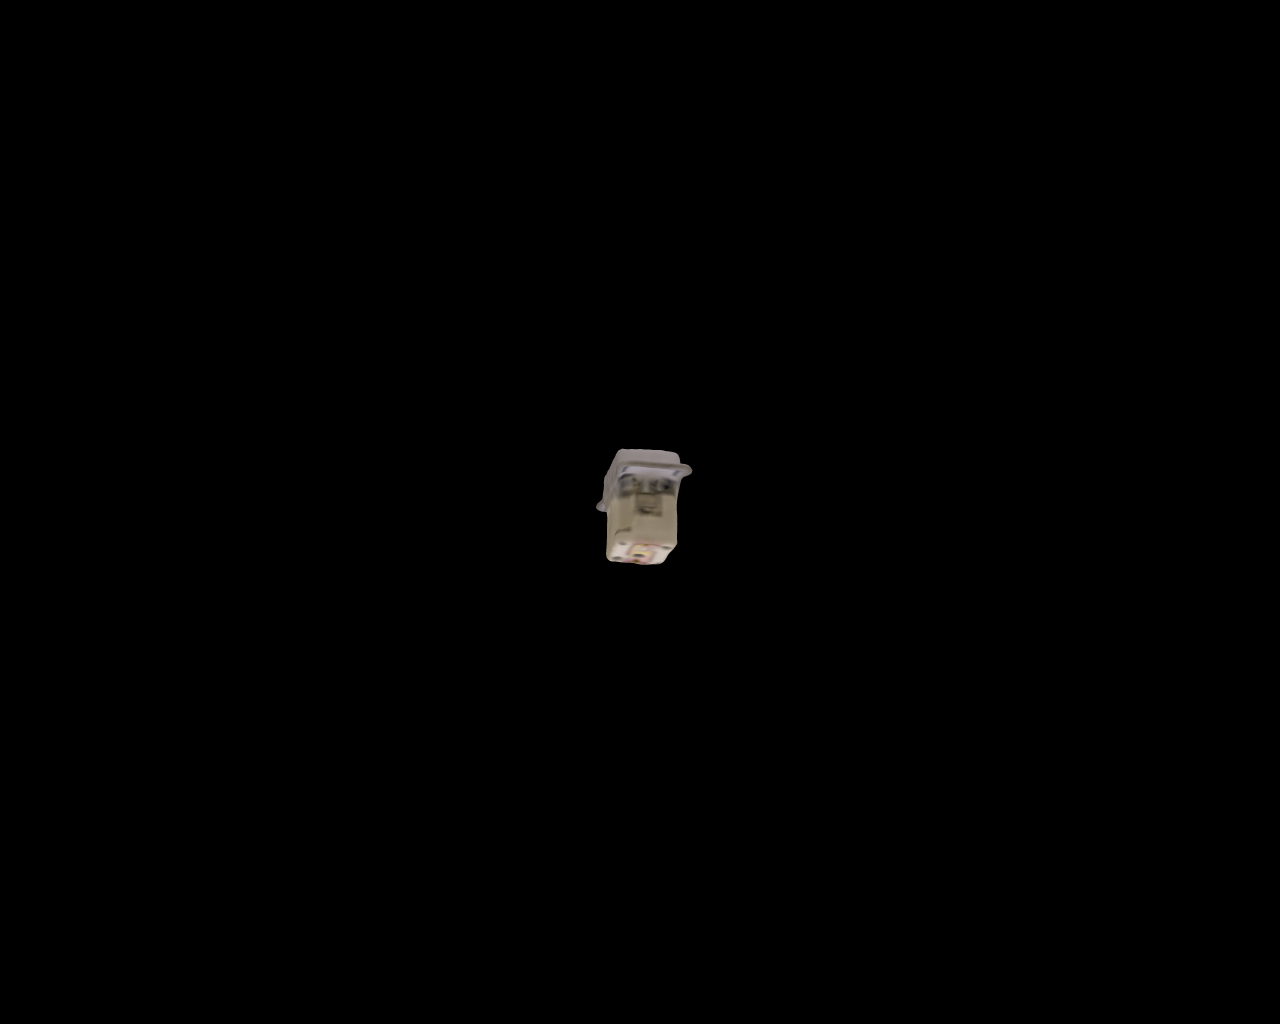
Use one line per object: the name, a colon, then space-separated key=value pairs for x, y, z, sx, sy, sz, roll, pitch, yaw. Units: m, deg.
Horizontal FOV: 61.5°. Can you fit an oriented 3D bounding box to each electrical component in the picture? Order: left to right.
electrical component: x=0.001 y=-0.003 z=0.650 sx=0.042 sy=0.064 sz=0.081 roll=4 pitch=-20 yaw=-11
